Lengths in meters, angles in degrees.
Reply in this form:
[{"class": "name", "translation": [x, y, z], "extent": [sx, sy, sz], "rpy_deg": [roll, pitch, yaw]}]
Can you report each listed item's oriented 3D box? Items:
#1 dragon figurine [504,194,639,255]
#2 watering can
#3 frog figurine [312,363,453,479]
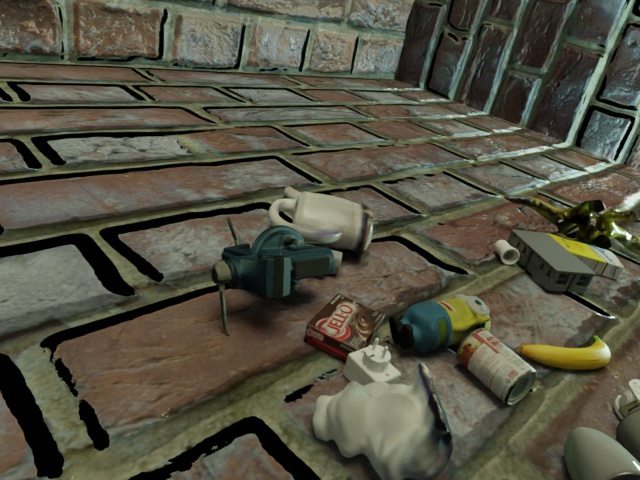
[{"class": "dragon figurine", "translation": [0.711, -0.046, 1.434], "extent": [0.412, 0.122, 0.242], "rpy_deg": [23, 1, 16]}, {"class": "watering can", "translation": [0.003, -0.057, 1.126], "extent": [0.224, 0.102, 0.353], "rpy_deg": [12, 18, -4]}, {"class": "frog figurine", "translation": [0.075, 0.231, 0.627], "extent": [0.159, 0.120, 0.140], "rpy_deg": [-21, 35, 9]}]
